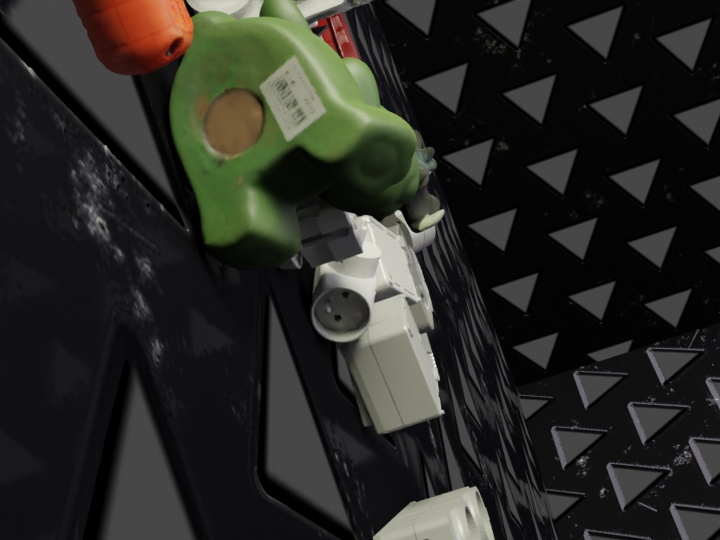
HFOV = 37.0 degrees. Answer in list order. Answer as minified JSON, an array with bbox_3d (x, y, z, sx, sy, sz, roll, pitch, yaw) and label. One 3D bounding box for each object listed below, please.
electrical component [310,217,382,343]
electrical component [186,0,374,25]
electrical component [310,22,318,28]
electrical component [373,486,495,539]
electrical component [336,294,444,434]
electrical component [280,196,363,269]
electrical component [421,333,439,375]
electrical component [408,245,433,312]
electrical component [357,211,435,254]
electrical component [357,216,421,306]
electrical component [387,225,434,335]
[{"bbox_3d":[-0.008,0.001,0.777,0.077,0.043,0.079,-89,-165,-68],"label":"electrical component"},{"bbox_3d":[-0.044,-0.213,0.726,0.061,0.150,0.089,-58,129,-80],"label":"electrical component"},{"bbox_3d":[-0.074,-0.209,0.832,0.095,0.059,0.053,-36,107,-81],"label":"electrical component"},{"bbox_3d":[0.069,0.225,0.793,0.186,0.060,0.105,25,46,-79],"label":"electrical component"},{"bbox_3d":[0.023,0.078,0.818,0.061,0.061,0.096,-90,159,-67],"label":"electrical component"},{"bbox_3d":[-0.033,-0.029,0.713,0.048,0.055,0.066,-99,167,-50],"label":"electrical component"},{"bbox_3d":[0.047,0.079,1.034,0.043,0.043,0.081,55,18,-62],"label":"electrical component"},{"bbox_3d":[0.039,0.017,1.094,0.080,0.051,0.080,-19,90,-82],"label":"electrical component"},{"bbox_3d":[0.016,-0.073,1.127,0.074,0.052,0.138,-29,90,-38],"label":"electrical component"},{"bbox_3d":[0.000,0.000,0.869,0.096,0.061,0.061,31,40,-65],"label":"electrical component"},{"bbox_3d":[0.022,0.016,0.960,0.053,0.059,0.095,-85,155,-70],"label":"electrical component"}]
